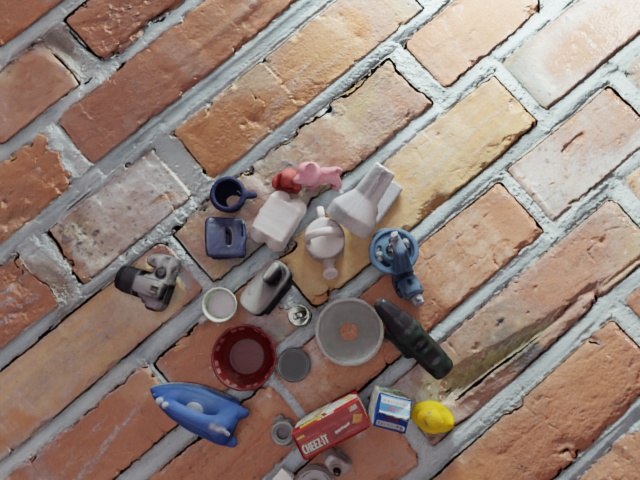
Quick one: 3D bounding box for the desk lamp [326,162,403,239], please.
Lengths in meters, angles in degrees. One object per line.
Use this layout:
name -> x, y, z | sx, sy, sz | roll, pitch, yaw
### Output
desk lamp -> 0.112, -0.098, 1.393 | 0.118, 0.213, 0.203 | 35, 84, 6

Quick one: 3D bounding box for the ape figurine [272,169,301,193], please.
ape figurine -> -0.083, -0.151, 1.467 | 0.077, 0.092, 0.076 | 31, 84, 6

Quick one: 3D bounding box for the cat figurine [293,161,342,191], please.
cat figurine -> -0.005, -0.168, 1.454 | 0.127, 0.118, 0.067 | -4, 81, 1

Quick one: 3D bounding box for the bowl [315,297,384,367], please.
bowl -> 0.071, 0.227, 1.416 | 0.167, 0.075, 0.167 | 0, 82, 1

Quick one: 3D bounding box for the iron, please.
iron -> -0.308, 0.410, 1.365 | 0.258, 0.141, 0.119 | 20, 83, 4

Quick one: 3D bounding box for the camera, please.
camera -> -0.437, 0.095, 1.435 | 0.136, 0.101, 0.143 | 17, 82, 4

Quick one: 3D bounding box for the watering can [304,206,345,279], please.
watering can -> 0.015, 0.004, 1.390 | 0.101, 0.194, 0.173 | -31, 82, -3

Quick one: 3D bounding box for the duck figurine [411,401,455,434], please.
duck figurine -> 0.275, 0.431, 1.376 | 0.104, 0.086, 0.077 | 16, 82, 4

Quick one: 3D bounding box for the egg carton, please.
egg carton -> -0.108, -0.049, 1.464 | 0.107, 0.069, 0.150 | 29, 83, 5

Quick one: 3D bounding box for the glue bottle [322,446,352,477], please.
glue bottle -> 0.038, 0.519, 1.325 | 0.078, 0.173, 0.037 | 37, 84, 7

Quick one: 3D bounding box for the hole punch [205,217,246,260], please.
hole punch -> -0.237, -0.007, 1.450 | 0.101, 0.091, 0.109 | -3, 82, 1

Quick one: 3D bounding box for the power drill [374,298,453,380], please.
power drill -> 0.207, 0.228, 1.345 | 0.229, 0.208, 0.075 | 44, 85, 7

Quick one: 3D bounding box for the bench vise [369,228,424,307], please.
bench vise -> 0.203, 0.051, 1.365 | 0.121, 0.220, 0.207 | -43, 83, -5

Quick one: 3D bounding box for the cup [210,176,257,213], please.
cup -> -0.214, -0.108, 1.462 | 0.117, 0.095, 0.092 | -1, 82, 1

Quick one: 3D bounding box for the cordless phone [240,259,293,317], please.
cordless phone -> -0.135, 0.112, 1.382 | 0.094, 0.185, 0.148 | 34, 84, 6
